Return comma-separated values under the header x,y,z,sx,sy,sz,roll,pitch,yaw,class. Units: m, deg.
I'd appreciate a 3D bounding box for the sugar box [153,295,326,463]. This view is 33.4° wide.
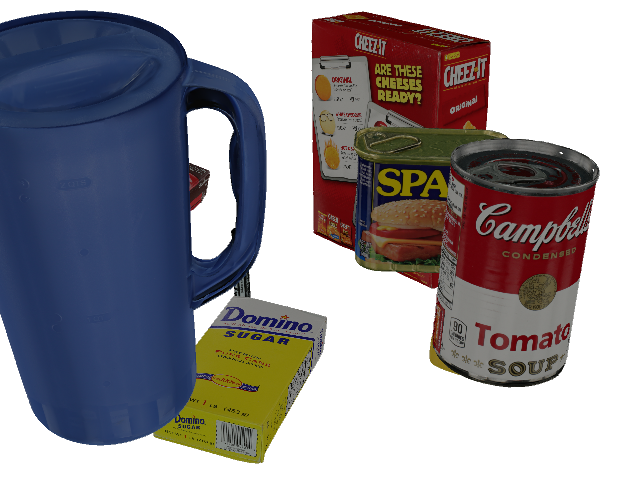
x,y,z,sx,sy,sz,roll,pitch,yaw,class
-0.063,0.111,0.900,0.093,0.048,0.176,13,31,11,sugar box

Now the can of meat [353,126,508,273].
x,y,z,sx,sy,sz,roll,pitch,yaw,class
0.072,-0.026,0.708,0.102,0.084,0.057,2,25,3,can of meat

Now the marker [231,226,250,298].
x,y,z,sx,sy,sz,roll,pitch,yaw,class
-0.089,0.036,1.205,0.020,0.121,0.020,0,32,0,marker

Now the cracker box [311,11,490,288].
x,y,z,sx,sy,sz,roll,pitch,yaw,class
0.069,-0.086,0.962,0.071,0.214,0.164,-19,30,-36,cracker box

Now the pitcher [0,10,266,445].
x,y,z,sx,sy,sz,roll,pitch,yaw,class
-0.123,0.000,0.620,0.149,0.243,0.144,28,46,34,pitcher

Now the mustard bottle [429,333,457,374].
x,y,z,sx,sy,sz,roll,pitch,yaw,class
0.175,0.050,1.133,0.096,0.192,0.058,12,17,21,mustard bottle

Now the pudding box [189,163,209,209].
x,y,z,sx,sy,sz,roll,pitch,yaw,class
-0.166,-0.054,0.946,0.113,0.039,0.090,20,23,7,pudding box

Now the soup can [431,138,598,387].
x,y,z,sx,sy,sz,roll,pitch,yaw,class
0.091,0.010,0.511,0.068,0.102,0.068,3,24,-1,soup can
